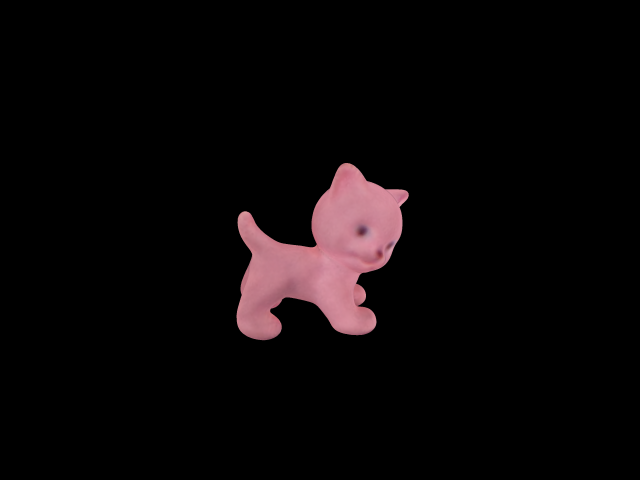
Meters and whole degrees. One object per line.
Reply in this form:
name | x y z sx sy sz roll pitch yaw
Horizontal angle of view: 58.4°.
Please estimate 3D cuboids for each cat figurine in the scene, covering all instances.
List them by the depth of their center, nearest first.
cat figurine | 0.004 0.001 0.400 0.128 0.118 0.067 -3 22 -7
